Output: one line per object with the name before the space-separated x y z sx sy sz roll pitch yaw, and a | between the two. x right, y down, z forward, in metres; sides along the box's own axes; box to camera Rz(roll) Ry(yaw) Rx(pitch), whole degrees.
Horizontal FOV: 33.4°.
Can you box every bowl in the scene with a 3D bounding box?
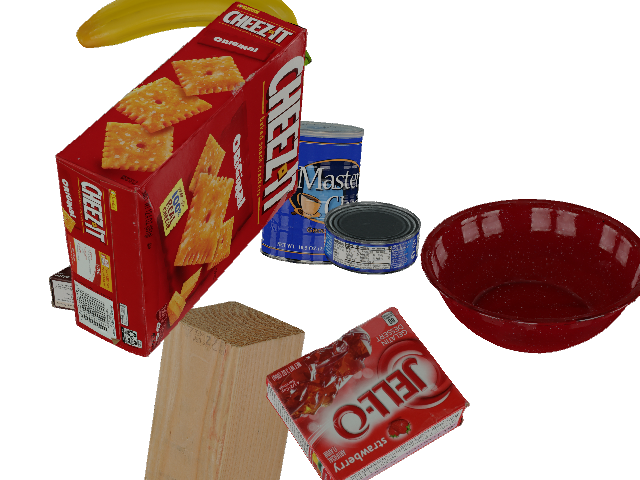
bowl | 0.153 0.032 0.771 0.162 0.055 0.162 -3 32 1

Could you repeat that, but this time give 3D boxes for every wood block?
wood block | -0.090 0.169 0.951 0.090 0.206 0.090 20 17 35

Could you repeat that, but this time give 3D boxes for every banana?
banana | -0.104 -0.189 0.903 0.198 0.069 0.037 4 -33 0

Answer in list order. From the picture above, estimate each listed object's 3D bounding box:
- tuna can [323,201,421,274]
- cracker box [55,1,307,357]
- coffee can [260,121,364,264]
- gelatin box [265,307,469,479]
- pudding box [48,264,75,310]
tuna can | 0.045 -0.003 0.947 0.086 0.034 0.086 1 25 -1
cracker box | -0.090 -0.045 0.762 0.072 0.164 0.213 24 47 18
coffee can | -0.010 -0.054 1.145 0.103 0.140 0.103 4 11 -1
gelatin box | 0.025 0.088 0.590 0.089 0.073 0.030 -27 -29 -19
pudding box | -0.209 0.046 1.108 0.114 0.039 0.089 5 19 21
